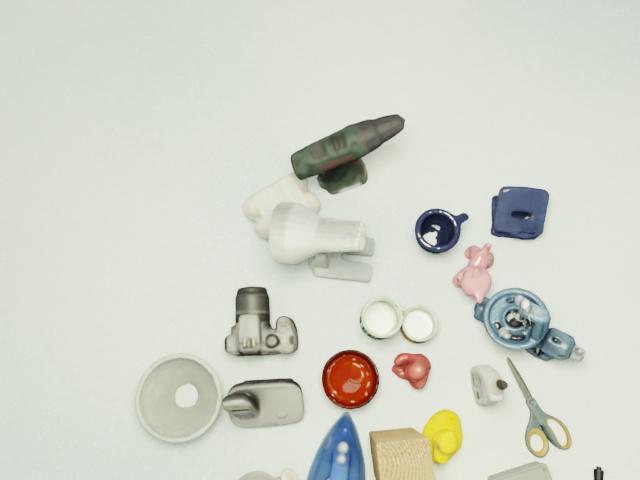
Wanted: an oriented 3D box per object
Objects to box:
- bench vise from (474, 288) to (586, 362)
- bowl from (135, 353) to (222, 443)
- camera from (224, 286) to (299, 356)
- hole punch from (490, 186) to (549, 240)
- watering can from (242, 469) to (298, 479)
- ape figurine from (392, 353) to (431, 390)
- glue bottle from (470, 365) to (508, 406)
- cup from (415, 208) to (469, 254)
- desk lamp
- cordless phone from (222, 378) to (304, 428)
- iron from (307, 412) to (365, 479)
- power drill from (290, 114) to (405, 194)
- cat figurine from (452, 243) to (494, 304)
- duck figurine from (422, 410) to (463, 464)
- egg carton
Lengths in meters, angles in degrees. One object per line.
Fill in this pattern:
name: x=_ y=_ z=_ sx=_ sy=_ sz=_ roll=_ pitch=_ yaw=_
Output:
bench vise: x=0.410 y=0.154 z=1.078 sx=0.207 sy=0.220 sz=0.121 roll=12 pitch=77 yaw=4
bowl: x=-0.269 y=0.308 z=1.123 sx=0.167 sy=0.075 sz=0.167 roll=0 pitch=77 yaw=1
camera: x=-0.118 y=0.162 z=1.142 sx=0.143 sy=0.101 sz=0.137 roll=-3 pitch=77 yaw=0
hole punch: x=0.417 y=-0.055 z=1.193 sx=0.108 sy=0.091 sz=0.101 roll=5 pitch=77 yaw=2
watering can: x=-0.119 y=0.472 z=1.020 sx=0.101 sy=0.194 sz=0.173 roll=31 pitch=79 yaw=8
ape figurine: x=0.185 y=0.255 z=1.121 sx=0.076 sy=0.092 sz=0.078 roll=-19 pitch=77 yaw=-4
glue bottle: x=0.322 y=0.273 z=1.074 sx=0.037 sy=0.173 sz=0.078 roll=-5 pitch=76 yaw=0
cup: x=0.247 y=-0.017 z=1.184 sx=0.118 sy=0.095 sz=0.091 roll=-28 pitch=78 yaw=-6
desk lamp: x=0.010 y=0.004 z=1.121 sx=0.203 sy=0.213 sz=0.118 roll=6 pitch=77 yaw=2
cordless phone: x=-0.106 y=0.305 z=1.065 sx=0.147 sy=0.185 sz=0.094 roll=-7 pitch=76 yaw=-1
iron: x=0.030 y=0.452 z=1.051 sx=0.118 sy=0.141 sz=0.258 roll=8 pitch=77 yaw=3
power drill: x=0.055 y=-0.170 z=1.164 sx=0.229 sy=0.208 sz=0.075 roll=-21 pitch=77 yaw=-4
cat figurine: x=0.316 y=0.064 z=1.152 sx=0.067 sy=0.118 sz=0.128 roll=23 pitch=78 yaw=6
duck figurine: x=0.239 y=0.378 z=1.095 sx=0.077 sy=0.086 sz=0.105 roll=20 pitch=78 yaw=6
egg carton: x=-0.080 y=-0.072 z=1.214 sx=0.150 sy=0.069 sz=0.107 roll=-32 pitch=78 yaw=-7
